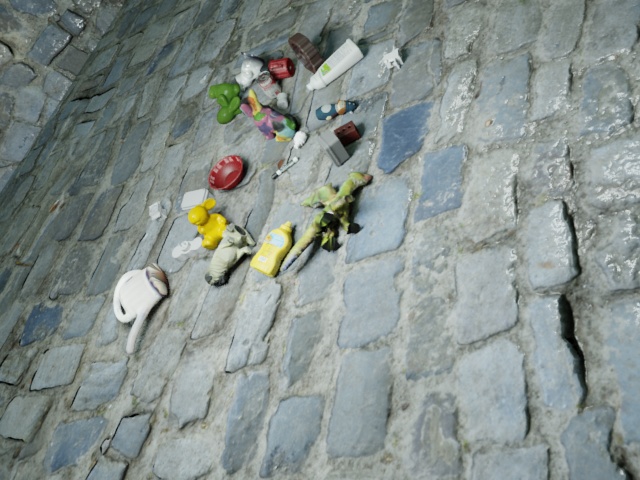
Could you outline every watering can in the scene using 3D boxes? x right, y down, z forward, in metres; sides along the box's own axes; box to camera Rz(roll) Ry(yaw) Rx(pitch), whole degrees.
[{"bbox_3d":[-0.637,0.223,1.841,0.224,0.102,0.355,-37,48,5],"label":"watering can"}]

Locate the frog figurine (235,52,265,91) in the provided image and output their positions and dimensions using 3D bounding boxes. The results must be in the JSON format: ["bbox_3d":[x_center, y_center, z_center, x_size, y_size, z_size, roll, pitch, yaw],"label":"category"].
[{"bbox_3d":[-0.308,-0.732,2.269,0.122,0.139,0.158,14,104,-2],"label":"frog figurine"}]

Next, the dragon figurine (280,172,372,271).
[{"bbox_3d":[0.005,-0.085,1.682,0.409,0.120,0.247,-36,32,4],"label":"dragon figurine"}]
